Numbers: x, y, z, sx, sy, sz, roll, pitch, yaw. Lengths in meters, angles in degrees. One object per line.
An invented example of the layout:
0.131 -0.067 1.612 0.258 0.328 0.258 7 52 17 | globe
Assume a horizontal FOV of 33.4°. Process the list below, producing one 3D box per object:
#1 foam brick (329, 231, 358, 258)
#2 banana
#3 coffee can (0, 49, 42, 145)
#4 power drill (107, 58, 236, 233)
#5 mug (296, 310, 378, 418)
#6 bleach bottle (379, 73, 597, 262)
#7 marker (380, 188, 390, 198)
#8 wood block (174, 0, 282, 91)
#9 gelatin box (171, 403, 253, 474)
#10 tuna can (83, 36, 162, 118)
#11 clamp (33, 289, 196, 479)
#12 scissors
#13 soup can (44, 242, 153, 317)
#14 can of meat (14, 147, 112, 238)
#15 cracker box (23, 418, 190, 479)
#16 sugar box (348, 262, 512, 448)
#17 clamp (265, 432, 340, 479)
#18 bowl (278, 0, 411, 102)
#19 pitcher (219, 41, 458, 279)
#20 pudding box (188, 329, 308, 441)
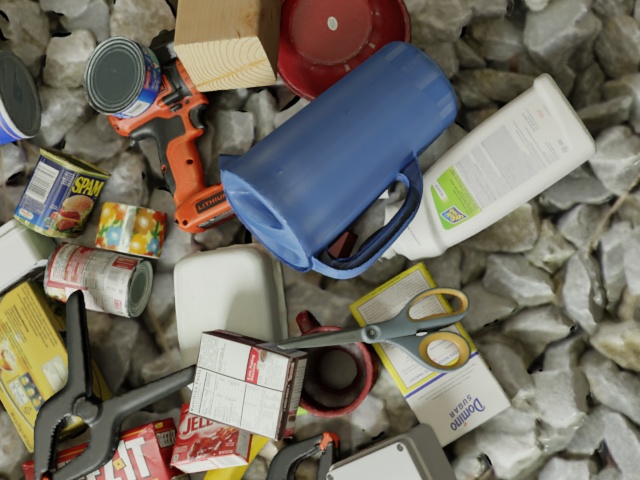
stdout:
-0.008 0.001 1.152 0.078 0.051 0.053 25 92 13 | foam brick
-0.088 0.241 1.142 0.037 0.070 0.198 38 84 -24 | banana
-0.407 -0.150 1.224 0.140 0.102 0.103 -14 83 11 | coffee can
-0.128 -0.116 1.186 0.184 0.057 0.188 -28 78 12 | power drill
0.010 0.126 1.123 0.093 0.081 0.117 -34 80 8 | mug
0.157 -0.063 1.117 0.251 0.068 0.102 -33 79 10 | bleach bottle
0.016 -0.051 1.168 0.121 0.020 0.020 -4 85 12 | marker
-0.093 -0.273 1.140 0.091 0.090 0.206 -4 65 11 | wood block
-0.114 0.206 1.141 0.089 0.030 0.073 -15 50 30 | gelatin box
-0.215 -0.176 1.163 0.086 0.033 0.086 -3 84 30 | tuna can
-0.248 0.168 1.132 0.164 0.036 0.210 37 91 9 | clamp
0.066 0.109 1.070 0.201 0.016 0.096 -22 80 -13 | scissors
-0.247 0.044 1.192 0.102 0.068 0.068 11 88 12 | soup can
-0.289 -0.051 1.192 0.057 0.102 0.084 27 94 12 | can of meat
-0.215 0.321 1.162 0.164 0.072 0.214 -19 81 10 | cracker box
0.116 0.120 1.121 0.093 0.048 0.176 -32 83 8 | sugar box
-0.028 0.285 1.140 0.120 0.039 0.171 44 98 14 | clamp
0.016 -0.229 1.163 0.162 0.055 0.162 -1 86 12 | bowl
0.032 -0.084 1.083 0.242 0.145 0.149 -42 118 -15 | pitcher
-0.075 0.147 1.088 0.114 0.039 0.090 12 95 29 | pudding box
